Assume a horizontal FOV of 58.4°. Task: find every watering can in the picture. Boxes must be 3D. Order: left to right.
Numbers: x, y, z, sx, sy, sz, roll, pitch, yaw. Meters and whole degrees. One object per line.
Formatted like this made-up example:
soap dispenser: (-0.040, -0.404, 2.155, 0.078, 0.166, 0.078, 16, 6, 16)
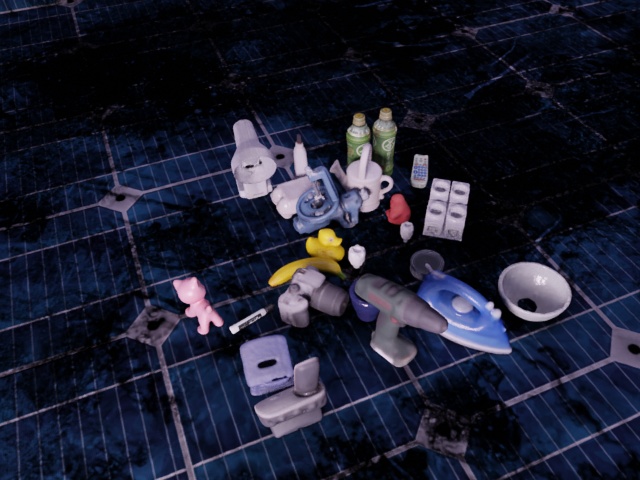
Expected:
watering can: (0.115, -0.180, 1.598, 0.173, 0.194, 0.101, -4, 46, -3)

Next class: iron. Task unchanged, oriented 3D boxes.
iron: (0.332, 0.152, 1.307, 0.257, 0.141, 0.119, 28, 53, 26)

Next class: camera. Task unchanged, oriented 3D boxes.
camera: (-0.010, 0.135, 1.358, 0.136, 0.101, 0.143, 21, 50, 20)

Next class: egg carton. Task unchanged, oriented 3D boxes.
egg carton: (-0.059, -0.122, 1.630, 0.150, 0.069, 0.107, -19, 48, -17)

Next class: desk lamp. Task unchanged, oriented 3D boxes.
desk lamp: (-0.198, -0.220, 1.628, 0.118, 0.214, 0.203, -13, 47, -11)

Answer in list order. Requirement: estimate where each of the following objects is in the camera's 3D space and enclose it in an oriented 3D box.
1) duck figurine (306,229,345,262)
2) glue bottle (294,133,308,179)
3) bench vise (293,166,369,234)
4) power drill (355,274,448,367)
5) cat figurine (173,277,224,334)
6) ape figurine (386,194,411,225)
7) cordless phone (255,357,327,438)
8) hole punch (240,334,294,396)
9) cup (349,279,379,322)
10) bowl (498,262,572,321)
duck figurine: (0.014, 0.005, 1.494, 0.104, 0.086, 0.077, 15, 48, 15)
glue bottle: (-0.058, -0.238, 1.672, 0.037, 0.173, 0.078, -9, 46, -8)
bench vise: (0.023, -0.125, 1.528, 0.208, 0.220, 0.121, -27, 51, -23)
power drill: (0.171, 0.177, 1.238, 0.228, 0.208, 0.076, 35, 56, 30)
cat figurine: (-0.288, 0.140, 1.345, 0.067, 0.118, 0.127, -31, 53, -26)
ape figurine: (0.214, -0.091, 1.580, 0.076, 0.092, 0.078, 23, 50, 21)
cordless phone: (-0.059, 0.299, 1.139, 0.148, 0.185, 0.094, -22, 49, -19)
hole punch: (-0.111, 0.269, 1.235, 0.109, 0.091, 0.101, -13, 47, -11)
cup: (0.126, 0.151, 1.344, 0.117, 0.095, 0.092, 17, 48, 17)
bowl: (0.504, 0.136, 1.367, 0.167, 0.075, 0.167, 0, 46, 1)
